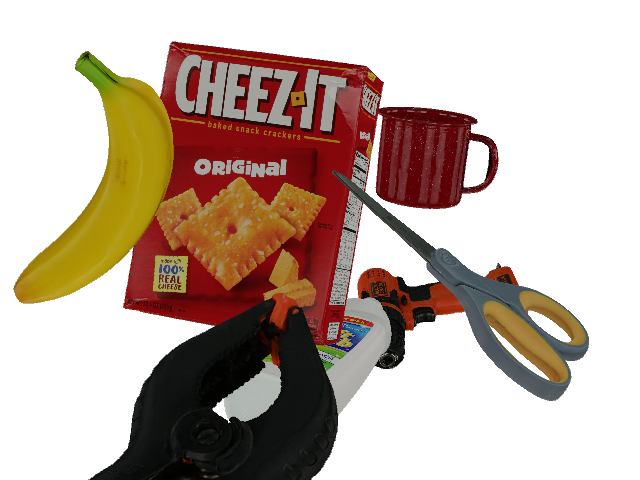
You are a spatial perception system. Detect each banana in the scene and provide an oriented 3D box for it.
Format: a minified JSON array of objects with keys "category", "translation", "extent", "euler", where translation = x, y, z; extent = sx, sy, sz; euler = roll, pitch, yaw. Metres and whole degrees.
[{"category":"banana","translation":[-0.131,-0.027,0.638],"extent":[0.069,0.198,0.037],"euler":[19,38,-10]}]

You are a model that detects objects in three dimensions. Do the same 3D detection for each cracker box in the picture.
[{"category":"cracker box","translation":[-0.052,-0.037,0.833],"extent":[0.164,0.214,0.072],"euler":[9,-1,14]}]

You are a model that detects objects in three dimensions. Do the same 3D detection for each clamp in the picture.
[{"category":"clamp","translation":[-0.034,0.089,0.390],"extent":[0.120,0.039,0.171],"euler":[24,49,17]}]

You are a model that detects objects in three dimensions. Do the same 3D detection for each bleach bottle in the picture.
[{"category":"bleach bottle","translation":[0.003,0.113,1.067],"extent":[0.103,0.068,0.250],"euler":[13,22,18]}]

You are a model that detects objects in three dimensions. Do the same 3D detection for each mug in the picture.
[{"category":"mug","translation":[0.107,-0.076,0.992],"extent":[0.117,0.081,0.093],"euler":[9,15,13]}]

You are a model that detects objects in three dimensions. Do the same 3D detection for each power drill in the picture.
[{"category":"power drill","translation":[0.136,0.083,1.212],"extent":[0.187,0.057,0.184],"euler":[-2,28,-1]}]

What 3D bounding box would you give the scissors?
[{"category":"scissors","translation":[0.096,0.019,0.680],"extent":[0.096,0.016,0.202],"euler":[-7,49,-43]}]
